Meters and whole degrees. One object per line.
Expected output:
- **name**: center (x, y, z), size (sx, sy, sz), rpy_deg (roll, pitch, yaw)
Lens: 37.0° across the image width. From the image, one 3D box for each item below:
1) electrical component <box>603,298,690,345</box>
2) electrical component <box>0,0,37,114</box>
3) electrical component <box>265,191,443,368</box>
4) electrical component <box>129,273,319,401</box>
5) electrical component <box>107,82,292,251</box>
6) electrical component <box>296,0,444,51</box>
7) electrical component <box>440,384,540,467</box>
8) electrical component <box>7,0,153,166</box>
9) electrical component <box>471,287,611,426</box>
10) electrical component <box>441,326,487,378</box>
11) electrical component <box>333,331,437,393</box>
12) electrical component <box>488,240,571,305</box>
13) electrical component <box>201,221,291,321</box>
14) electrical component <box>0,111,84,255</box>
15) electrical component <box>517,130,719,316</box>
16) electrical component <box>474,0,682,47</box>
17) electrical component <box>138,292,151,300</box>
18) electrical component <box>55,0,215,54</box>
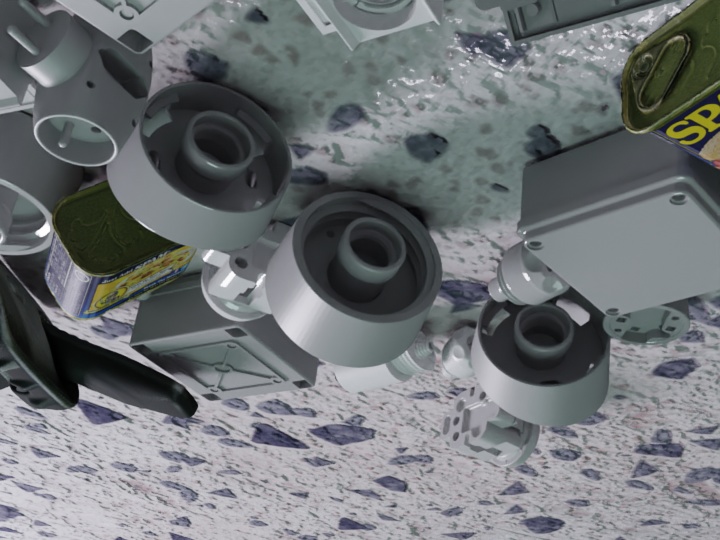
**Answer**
- **electrical component**: center (0.189, 0.016, 0.713), size (0.055, 0.047, 0.055), rpy_deg (6, 149, 4)
- **electrical component**: center (-0.235, -0.116, 0.576), size (0.121, 0.063, 0.078), rpy_deg (-6, 147, 22)
- **electrical component**: center (0.000, 0.000, 0.677), size (0.108, 0.108, 0.060), rpy_deg (15, 143, -12)
- **electrical component**: center (-0.101, 0.051, 0.831), size (0.109, 0.056, 0.109), rpy_deg (-11, 145, 29)
- **electrical component**: center (-0.090, -0.057, 0.612), size (0.099, 0.099, 0.064), rpy_deg (20, 141, -19)
- **electrical component**: center (0.009, -0.140, 0.478), size (0.081, 0.063, 0.042), rpy_deg (-10, 146, 28)
- **electrical component**: center (0.116, 0.134, 0.918), size (0.057, 0.058, 0.078), rpy_deg (27, 144, -24)
- **electrical component**: center (-0.150, -0.107, 0.557), size (0.043, 0.077, 0.079), rpy_deg (-12, 144, 30)
- **electrical component**: center (0.127, 0.056, 0.748), size (0.099, 0.099, 0.064), rpy_deg (4, 143, 7)
- **electrical component**: center (0.080, 0.068, 0.839), size (0.035, 0.035, 0.061), rpy_deg (14, 151, -11)
- **electrical component**: center (0.023, 0.068, 0.841), size (0.081, 0.043, 0.043), rpy_deg (-18, 141, 36)
- **electrical component**: center (0.111, 0.003, 0.713), size (0.043, 0.043, 0.062), rpy_deg (24, 147, -24)
- **electrical component**: center (-0.075, 0.001, 0.740), size (0.078, 0.058, 0.057), rpy_deg (20, 145, -20)
- **electrical component**: center (-0.238, -0.050, 0.688), size (0.108, 0.060, 0.108), rpy_deg (6, 149, 4)
- **electrical component**: center (0.167, -0.029, 0.633), size (0.109, 0.056, 0.109), rpy_deg (-19, 140, 37)
- **electrical component**: center (0.106, -0.143, 0.438), size (0.121, 0.063, 0.078), rpy_deg (-10, 104, 28)
- **electrical component**: center (-0.164, 0.004, 0.788), size (0.035, 0.035, 0.061), rpy_deg (6, 152, 4)
- **electrical component**: center (-0.104, -0.163, 0.473), size (0.109, 0.056, 0.109), rpy_deg (32, 142, -34)
